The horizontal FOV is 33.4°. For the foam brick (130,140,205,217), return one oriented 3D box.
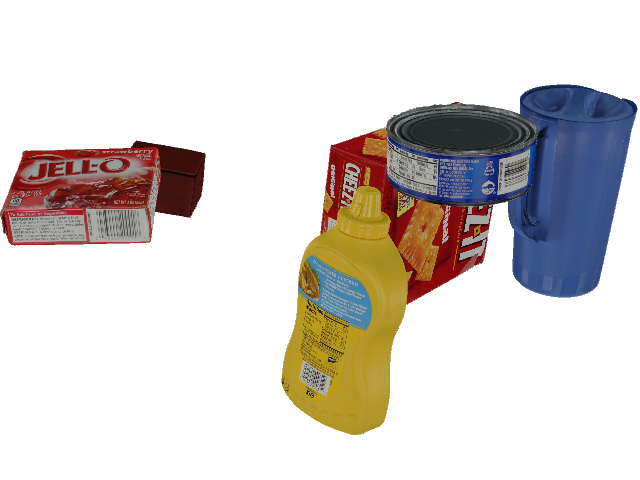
[{"bbox_3d":[-0.162,-0.063,1.096,0.078,0.051,0.053,11,31,3],"label":"foam brick"}]

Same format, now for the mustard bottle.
[{"bbox_3d":[0.022,0.049,0.839,0.058,0.192,0.096,-11,29,-41],"label":"mustard bottle"}]

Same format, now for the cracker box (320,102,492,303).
[{"bbox_3d":[0.089,-0.029,1.018,0.072,0.164,0.213,24,30,33],"label":"cracker box"}]

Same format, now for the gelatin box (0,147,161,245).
[{"bbox_3d":[-0.147,-0.029,0.667,0.089,0.030,0.073,-1,34,-2],"label":"gelatin box"}]

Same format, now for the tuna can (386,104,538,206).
[{"bbox_3d":[0.080,-0.050,0.613,0.086,0.034,0.086,-1,24,0],"label":"tuna can"}]

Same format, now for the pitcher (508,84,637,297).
[{"bbox_3d":[0.288,-0.055,1.280,0.149,0.243,0.145,2,26,1],"label":"pitcher"}]
